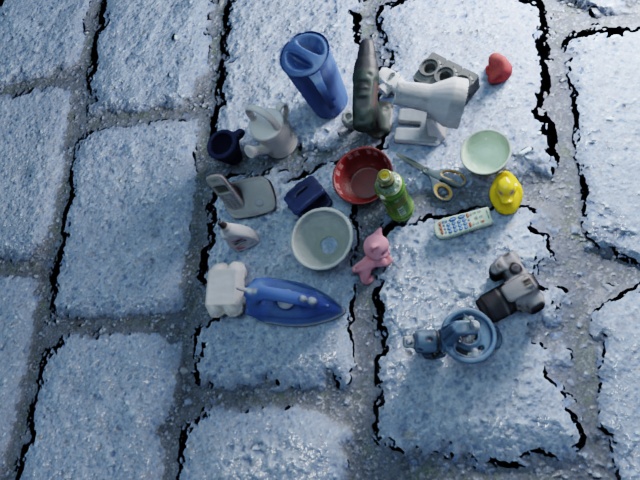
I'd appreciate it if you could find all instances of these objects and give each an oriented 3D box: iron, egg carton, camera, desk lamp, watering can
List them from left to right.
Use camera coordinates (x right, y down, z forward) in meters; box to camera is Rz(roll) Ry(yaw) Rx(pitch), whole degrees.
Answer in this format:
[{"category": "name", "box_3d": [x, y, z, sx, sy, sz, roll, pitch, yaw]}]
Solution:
[{"category": "egg carton", "box_3d": [-0.246, 0.131, 1.512, 0.107, 0.069, 0.150, -5, 71, 17]}, {"category": "watering can", "box_3d": [-0.141, -0.299, 1.551, 0.100, 0.194, 0.173, 4, 74, 20]}, {"category": "iron", "box_3d": [-0.075, 0.147, 1.411, 0.257, 0.142, 0.119, 5, 74, 20]}, {"category": "desk lamp", "box_3d": [0.268, -0.318, 1.412, 0.202, 0.214, 0.118, 7, 75, 20]}, {"category": "camera", "box_3d": [0.412, 0.114, 1.283, 0.136, 0.101, 0.143, -30, 66, 7]}]

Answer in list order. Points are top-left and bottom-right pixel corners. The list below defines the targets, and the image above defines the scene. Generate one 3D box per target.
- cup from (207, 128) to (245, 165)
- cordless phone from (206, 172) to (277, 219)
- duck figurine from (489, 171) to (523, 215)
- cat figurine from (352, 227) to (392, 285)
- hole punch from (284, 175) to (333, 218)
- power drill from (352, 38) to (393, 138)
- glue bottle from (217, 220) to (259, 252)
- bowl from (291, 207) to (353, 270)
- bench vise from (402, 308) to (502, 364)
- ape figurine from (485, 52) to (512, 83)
[{"category": "cup", "box_3d": [-0.251, -0.263, 1.630, 0.118, 0.095, 0.091, -37, 65, 4]}, {"category": "cordless phone", "box_3d": [-0.209, -0.133, 1.523, 0.147, 0.185, 0.094, -13, 69, 14]}, {"category": "duck figurine", "box_3d": [0.441, -0.121, 1.360, 0.077, 0.086, 0.104, -3, 71, 17]}, {"category": "cat figurine", "box_3d": [0.125, 0.037, 1.394, 0.128, 0.118, 0.067, -46, 65, -1]}, {"category": "hole punch", "box_3d": [-0.040, -0.113, 1.513, 0.108, 0.091, 0.101, -40, 65, 2]}, {"category": "power drill", "box_3d": [0.131, -0.367, 1.476, 0.075, 0.209, 0.230, 0, 72, 18]}, {"category": "glue bottle", "box_3d": [-0.225, -0.018, 1.497, 0.078, 0.173, 0.037, -26, 66, 9]}, {"category": "bowl", "box_3d": [0.013, 0.005, 1.465, 0.167, 0.075, 0.167, -6, 71, 17]}, {"category": "bench vise", "box_3d": [0.283, 0.217, 1.226, 0.207, 0.220, 0.121, -26, 66, 9]}, {"category": "ape figurine", "box_3d": [0.451, -0.446, 1.461, 0.076, 0.092, 0.078, 25, 82, 24]}]
